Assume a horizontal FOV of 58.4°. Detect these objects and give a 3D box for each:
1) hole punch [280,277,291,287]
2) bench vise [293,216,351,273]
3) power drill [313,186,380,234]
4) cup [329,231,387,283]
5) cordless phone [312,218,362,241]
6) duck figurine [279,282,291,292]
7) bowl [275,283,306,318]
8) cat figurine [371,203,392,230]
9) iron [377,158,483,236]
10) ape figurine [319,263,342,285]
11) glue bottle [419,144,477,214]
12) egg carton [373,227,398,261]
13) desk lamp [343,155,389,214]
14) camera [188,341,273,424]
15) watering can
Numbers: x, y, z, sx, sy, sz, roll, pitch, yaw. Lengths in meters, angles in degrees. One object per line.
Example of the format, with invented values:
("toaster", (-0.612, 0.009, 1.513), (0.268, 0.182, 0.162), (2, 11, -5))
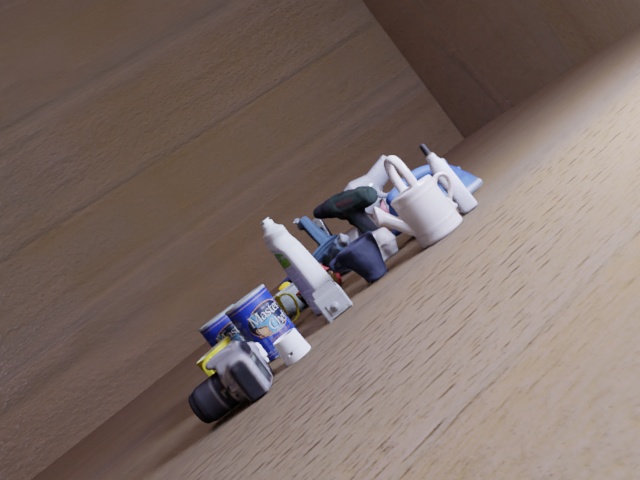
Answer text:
("hole punch", (-0.063, 0.141, 1.841), (0.108, 0.091, 0.101), (-37, 2, 16))
("bench vise", (0.022, 0.001, 1.711), (0.207, 0.220, 0.122), (-35, 3, 42))
("power drill", (0.103, -0.050, 1.647), (0.229, 0.208, 0.076), (-35, 3, 44))
("cup", (0.086, 0.051, 1.213), (0.118, 0.095, 0.092), (-37, 2, 3))
("cordless phone", (0.055, -0.009, 1.858), (0.147, 0.185, 0.094), (-36, 3, 37))
("duck figurine", (-0.092, 0.170, 1.735), (0.105, 0.086, 0.077), (-39, 3, -34))
("bowl", (-0.084, 0.176, 1.634), (0.167, 0.075, 0.167), (-37, 2, 2))
("cat figurine", (0.231, -0.101, 1.890), (0.067, 0.118, 0.127), (-39, 3, -40))
("iron", (0.265, -0.122, 1.399), (0.258, 0.141, 0.118), (-38, 2, -14))
("ape figurine", (0.010, 0.098, 1.537), (0.078, 0.092, 0.076), (-37, 2, -7))
("glue bottle", (0.265, -0.134, 1.215), (0.037, 0.173, 0.078), (-37, 2, 6))
("egg carton", (0.132, 0.024, 1.417), (0.107, 0.069, 0.150), (-38, 2, -14))
("desk lamp", (0.205, -0.135, 1.735), (0.203, 0.213, 0.118), (-37, 2, 16))
("camera", (-0.164, 0.247, 1.010), (0.137, 0.101, 0.143), (-37, 2, -2))
("watering can", (0.186, -0.084, 1.159), (0.173, 0.194, 0.100), (-38, 3, -27))
